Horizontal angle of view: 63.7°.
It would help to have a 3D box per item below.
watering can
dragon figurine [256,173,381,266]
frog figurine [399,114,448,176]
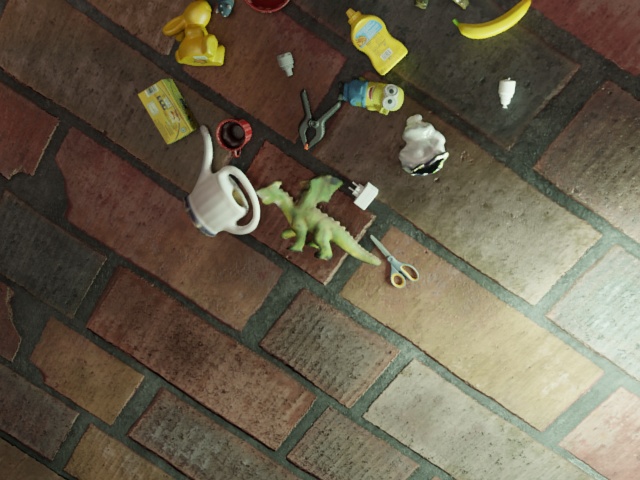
[{"bbox_3d":[-0.325,-0.156,1.575,0.222,0.105,0.348,-33,88,19],"label":"watering can"},{"bbox_3d":[0.005,-0.078,1.546,0.410,0.123,0.240,12,101,4],"label":"dragon figurine"},{"bbox_3d":[0.280,-0.265,1.452,0.136,0.122,0.162,-34,64,26],"label":"frog figurine"}]
